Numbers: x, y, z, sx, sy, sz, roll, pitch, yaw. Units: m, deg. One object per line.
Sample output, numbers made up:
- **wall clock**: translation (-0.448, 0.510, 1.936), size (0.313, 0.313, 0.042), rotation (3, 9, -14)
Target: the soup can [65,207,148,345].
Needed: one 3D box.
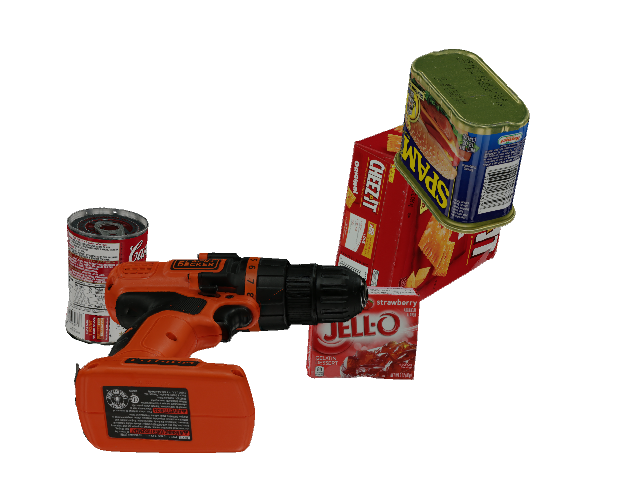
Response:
- **soup can**: translation (-0.185, 0.031, 0.918), size (0.068, 0.102, 0.068), rotation (6, 20, -2)

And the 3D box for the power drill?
- **power drill**: translation (-0.065, 0.064, 0.684), size (0.184, 0.057, 0.187), rotation (-2, 21, 7)

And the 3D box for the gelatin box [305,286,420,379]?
- **gelatin box**: translation (0.035, 0.075, 0.877), size (0.089, 0.073, 0.030), rotation (2, 13, -5)

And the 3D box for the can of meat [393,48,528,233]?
- **can of meat**: translation (0.095, -0.069, 0.722), size (0.057, 0.084, 0.102), rotation (-12, 42, -19)

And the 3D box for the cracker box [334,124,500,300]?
- **cracker box**: translation (0.107, -0.033, 1.026), size (0.072, 0.164, 0.213), rotation (25, 30, 31)
